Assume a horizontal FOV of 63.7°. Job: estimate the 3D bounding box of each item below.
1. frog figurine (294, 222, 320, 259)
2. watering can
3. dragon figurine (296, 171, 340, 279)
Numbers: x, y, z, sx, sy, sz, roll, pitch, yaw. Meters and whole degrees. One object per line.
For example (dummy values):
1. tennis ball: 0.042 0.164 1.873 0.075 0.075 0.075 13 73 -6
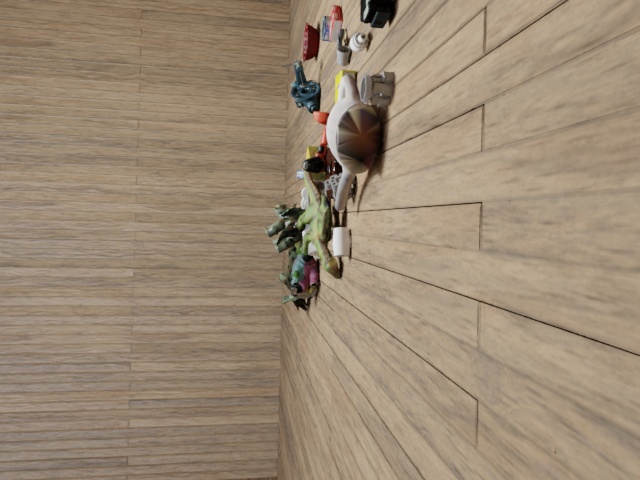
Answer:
1. frog figurine: -0.014 -0.011 1.829 0.123 0.158 0.137 -35 9 -11
2. watering can: 0.071 -0.210 1.217 0.104 0.342 0.227 -3 19 -8
3. dragon figurine: 0.005 -0.080 1.588 0.122 0.413 0.241 -7 -7 -16
